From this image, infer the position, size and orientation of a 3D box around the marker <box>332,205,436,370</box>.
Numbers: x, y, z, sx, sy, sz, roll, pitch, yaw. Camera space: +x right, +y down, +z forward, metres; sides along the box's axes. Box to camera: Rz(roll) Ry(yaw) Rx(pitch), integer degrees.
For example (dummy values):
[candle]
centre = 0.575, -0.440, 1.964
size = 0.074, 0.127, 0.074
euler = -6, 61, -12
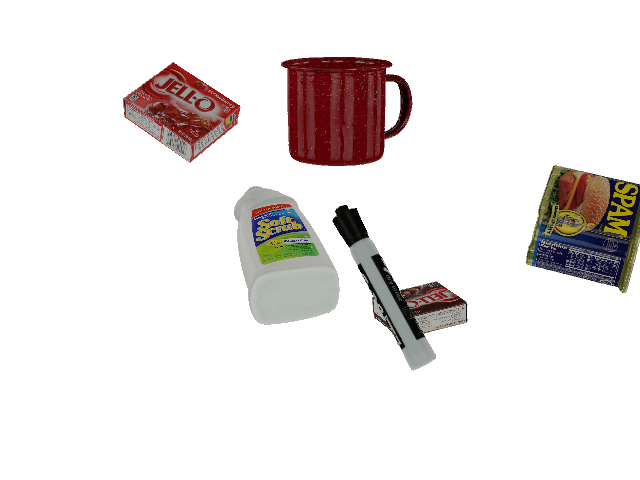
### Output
[marker]
centre = 0.041, 0.030, 0.717
size = 0.020, 0.121, 0.020
euler = -26, -13, -7

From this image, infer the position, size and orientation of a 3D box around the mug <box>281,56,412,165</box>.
[mug]
centre = 0.024, -0.111, 0.904
size = 0.117, 0.081, 0.093
euler = -8, 17, -25

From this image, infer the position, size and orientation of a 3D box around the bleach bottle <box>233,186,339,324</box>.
[bleach bottle]
centre = -0.057, 0.002, 1.234
size = 0.102, 0.068, 0.251
euler = -8, 29, -13

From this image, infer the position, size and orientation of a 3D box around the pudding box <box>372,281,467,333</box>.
[pudding box]
centre = 0.145, 0.101, 1.557
size = 0.113, 0.039, 0.090
euler = -14, 22, -19

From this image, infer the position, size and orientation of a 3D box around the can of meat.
[can of meat]
centre = 0.225, -0.013, 0.893
size = 0.084, 0.057, 0.102
euler = 14, 45, 15

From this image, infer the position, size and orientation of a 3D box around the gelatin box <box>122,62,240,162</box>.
[gelatin box]
centre = -0.135, -0.126, 1.038
size = 0.089, 0.030, 0.073
euler = 35, 54, 15
